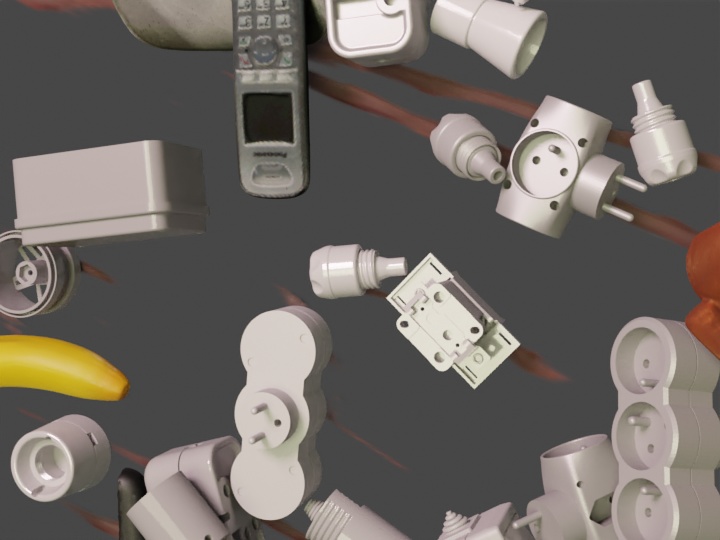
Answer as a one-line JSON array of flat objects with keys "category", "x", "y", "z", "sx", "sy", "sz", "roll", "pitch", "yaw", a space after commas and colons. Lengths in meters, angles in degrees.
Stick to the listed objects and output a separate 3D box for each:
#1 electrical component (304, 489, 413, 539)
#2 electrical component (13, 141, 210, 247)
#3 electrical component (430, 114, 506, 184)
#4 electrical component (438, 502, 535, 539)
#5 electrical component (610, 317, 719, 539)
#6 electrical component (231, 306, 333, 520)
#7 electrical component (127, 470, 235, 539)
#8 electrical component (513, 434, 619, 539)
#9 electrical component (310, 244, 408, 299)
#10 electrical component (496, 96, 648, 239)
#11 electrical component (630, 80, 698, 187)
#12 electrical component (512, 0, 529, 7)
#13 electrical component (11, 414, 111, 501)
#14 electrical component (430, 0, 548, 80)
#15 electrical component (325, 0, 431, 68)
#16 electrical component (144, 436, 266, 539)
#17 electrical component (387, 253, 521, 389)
[{"category": "electrical component", "x": -0.002, "y": 0.177, "z": 0.705, "sx": 0.081, "sy": 0.043, "sz": 0.043, "roll": 34, "pitch": 102, "yaw": 12}, {"category": "electrical component", "x": -0.166, "y": -0.049, "z": 0.722, "sx": 0.113, "sy": 0.078, "sz": 0.057, "roll": -5, "pitch": 89, "yaw": 17}, {"category": "electrical component", "x": 0.070, "y": -0.071, "z": 0.661, "sx": 0.035, "sy": 0.035, "sz": 0.061, "roll": -53, "pitch": 38, "yaw": 12}, {"category": "electrical component", "x": 0.086, "y": 0.190, "z": 0.670, "sx": 0.061, "sy": 0.062, "sz": 0.096, "roll": -30, "pitch": 85, "yaw": 16}, {"category": "electrical component", "x": 0.193, "y": 0.100, "z": 0.635, "sx": 0.052, "sy": 0.074, "sz": 0.138, "roll": -15, "pitch": 70, "yaw": 58}, {"category": "electrical component", "x": -0.057, "y": 0.095, "z": 0.700, "sx": 0.052, "sy": 0.074, "sz": 0.138, "roll": 6, "pitch": 95, "yaw": 16}, {"category": "electrical component", "x": -0.105, "y": 0.172, "z": 0.677, "sx": 0.043, "sy": 0.043, "sz": 0.081, "roll": -42, "pitch": 82, "yaw": 14}, {"category": "electrical component", "x": 0.129, "y": 0.149, "z": 0.653, "sx": 0.079, "sy": 0.043, "sz": 0.077, "roll": -19, "pitch": 87, "yaw": -23}, {"category": "electrical component", "x": 0.000, "y": 0.000, "z": 0.699, "sx": 0.061, "sy": 0.035, "sz": 0.035, "roll": -5, "pitch": 92, "yaw": 14}, {"category": "electrical component", "x": 0.133, "y": -0.055, "z": 0.648, "sx": 0.079, "sy": 0.044, "sz": 0.077, "roll": 27, "pitch": 100, "yaw": 23}, {"category": "electrical component", "x": 0.178, "y": -0.083, "z": 0.642, "sx": 0.035, "sy": 0.035, "sz": 0.061, "roll": -19, "pitch": 86, "yaw": 17}, {"category": "electrical component", "x": 0.090, "y": -0.218, "z": 0.639, "sx": 0.096, "sy": 0.061, "sz": 0.061, "roll": 45, "pitch": 59, "yaw": 12}, {"category": "electrical component", "x": -0.213, "y": 0.134, "z": 0.762, "sx": 0.055, "sy": 0.047, "sz": 0.055, "roll": 1, "pitch": 93, "yaw": 16}, {"category": "electrical component", "x": 0.077, "y": -0.151, "z": 0.665, "sx": 0.065, "sy": 0.044, "sz": 0.044, "roll": 30, "pitch": 101, "yaw": 18}, {"category": "electrical component", "x": 0.011, "y": -0.177, "z": 0.672, "sx": 0.054, "sy": 0.059, "sz": 0.095, "roll": -4, "pitch": 92, "yaw": 17}, {"category": "electrical component", "x": -0.107, "y": 0.167, "z": 0.729, "sx": 0.059, "sy": 0.054, "sz": 0.095, "roll": -15, "pitch": 89, "yaw": 17}, {"category": "electrical component", "x": 0.056, "y": 0.032, "z": 0.669, "sx": 0.081, "sy": 0.064, "sz": 0.042, "roll": 45, "pitch": 103, "yaw": 10}]
